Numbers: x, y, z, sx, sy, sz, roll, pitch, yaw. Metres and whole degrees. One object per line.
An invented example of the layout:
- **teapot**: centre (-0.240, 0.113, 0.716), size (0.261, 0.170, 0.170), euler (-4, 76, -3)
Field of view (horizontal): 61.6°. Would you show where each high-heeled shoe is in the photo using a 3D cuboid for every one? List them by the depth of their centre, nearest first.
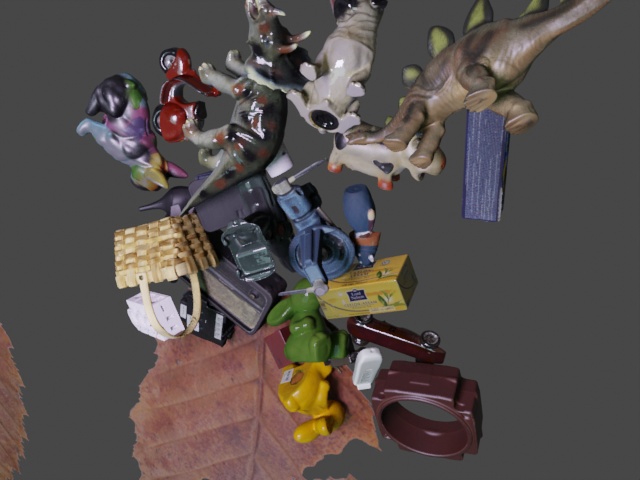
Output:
- **high-heeled shoe**: centre (-0.303, -0.010, 1.190), size (0.145, 0.086, 0.248), euler (-11, 131, -2)

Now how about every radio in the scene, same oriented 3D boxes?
- **radio**: centre (-0.191, 0.083, 1.159), size (0.230, 0.073, 0.131), euler (37, 123, 5)

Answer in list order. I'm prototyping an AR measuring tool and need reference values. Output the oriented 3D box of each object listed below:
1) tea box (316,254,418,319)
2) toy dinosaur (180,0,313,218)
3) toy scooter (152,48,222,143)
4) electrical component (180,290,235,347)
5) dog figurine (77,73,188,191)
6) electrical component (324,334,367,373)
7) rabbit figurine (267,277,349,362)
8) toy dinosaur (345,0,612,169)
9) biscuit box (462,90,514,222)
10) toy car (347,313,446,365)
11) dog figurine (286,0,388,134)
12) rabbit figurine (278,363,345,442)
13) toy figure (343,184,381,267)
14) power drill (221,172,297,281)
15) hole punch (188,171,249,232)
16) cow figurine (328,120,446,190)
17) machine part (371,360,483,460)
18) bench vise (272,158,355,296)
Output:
- **tea box**: centre (0.089, 0.089, 1.014), size (0.170, 0.098, 0.068), euler (-13, 112, 28)
- **toy dinosaur**: centre (-0.123, -0.200, 0.932), size (0.192, 0.131, 0.404), euler (23, 111, 21)
- **toy scooter**: centre (-0.248, -0.263, 1.023), size (0.135, 0.075, 0.183), euler (20, 116, 16)
- **electrical component**: centre (-0.262, 0.168, 1.244), size (0.134, 0.058, 0.114), euler (22, 119, 15)
- **dog figurine**: centre (-0.361, -0.202, 1.089), size (0.219, 0.108, 0.191), euler (40, 121, -2)
- **electrical component**: centre (0.049, 0.241, 1.141), size (0.102, 0.045, 0.078), euler (-28, 71, 30)
- **rabbit figurine**: centre (-0.022, 0.159, 1.104), size (0.159, 0.121, 0.170), euler (-8, 81, 43)
- **toy dinosaur**: centre (0.223, -0.238, 0.731), size (0.472, 0.198, 0.105), euler (-19, 145, 36)
- **biscuit box**: centre (0.264, -0.133, 0.849), size (0.063, 0.059, 0.202), euler (8, 117, 23)
- **toy car**: centre (0.150, 0.191, 1.061), size (0.202, 0.053, 0.089), euler (15, 135, 17)
- **dog figurine**: centre (0.040, -0.281, 0.852), size (0.121, 0.190, 0.172), euler (27, 154, -9)
- **rabbit figurine**: centre (-0.002, 0.358, 1.172), size (0.122, 0.162, 0.173), euler (-28, 117, 21)
- **toy figure**: centre (0.080, -0.024, 0.990), size (0.058, 0.064, 0.154), euler (-17, 115, -8)
- **power drill**: centre (-0.097, -0.003, 0.993), size (0.086, 0.207, 0.231), euler (-14, 110, 20)
- **hole punch**: centre (-0.193, -0.088, 1.083), size (0.116, 0.092, 0.142), euler (-17, 105, -4)
- **cow figurine**: centre (0.116, -0.153, 0.899), size (0.195, 0.085, 0.127), euler (20, 127, 17)
- **machine part**: centre (0.212, 0.337, 1.058), size (0.201, 0.087, 0.201), euler (1, 129, 24)
- **bench vise**: centre (-0.012, 0.001, 0.950), size (0.129, 0.241, 0.223), euler (-16, 121, 10)
